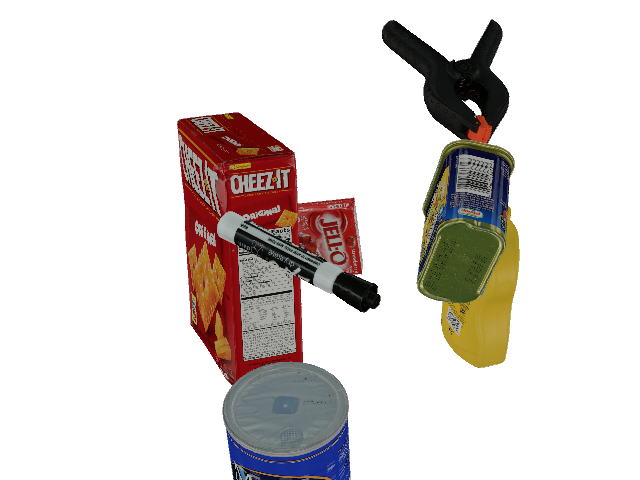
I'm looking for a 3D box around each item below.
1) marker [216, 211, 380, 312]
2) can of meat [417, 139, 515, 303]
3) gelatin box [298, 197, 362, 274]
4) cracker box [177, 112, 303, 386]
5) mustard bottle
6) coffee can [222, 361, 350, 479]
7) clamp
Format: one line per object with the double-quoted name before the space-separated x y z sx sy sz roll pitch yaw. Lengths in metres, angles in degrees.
"marker" -0.014 0.013 0.667 0.121 0.020 0.020 26 13 28
"can of meat" 0.111 -0.012 0.824 0.057 0.084 0.102 13 -39 -1
"gelatin box" 0.008 -0.002 1.225 0.073 0.089 0.030 -4 29 7
"cracker box" -0.076 0.006 0.971 0.072 0.214 0.164 -9 21 -19
"mustard bottle" 0.166 0.030 1.095 0.058 0.192 0.096 -9 36 -15
"coffee can" -0.025 0.188 0.903 0.103 0.140 0.103 -2 36 2
"clamp" 0.120 -0.154 0.999 0.120 0.171 0.039 0 -44 -1
